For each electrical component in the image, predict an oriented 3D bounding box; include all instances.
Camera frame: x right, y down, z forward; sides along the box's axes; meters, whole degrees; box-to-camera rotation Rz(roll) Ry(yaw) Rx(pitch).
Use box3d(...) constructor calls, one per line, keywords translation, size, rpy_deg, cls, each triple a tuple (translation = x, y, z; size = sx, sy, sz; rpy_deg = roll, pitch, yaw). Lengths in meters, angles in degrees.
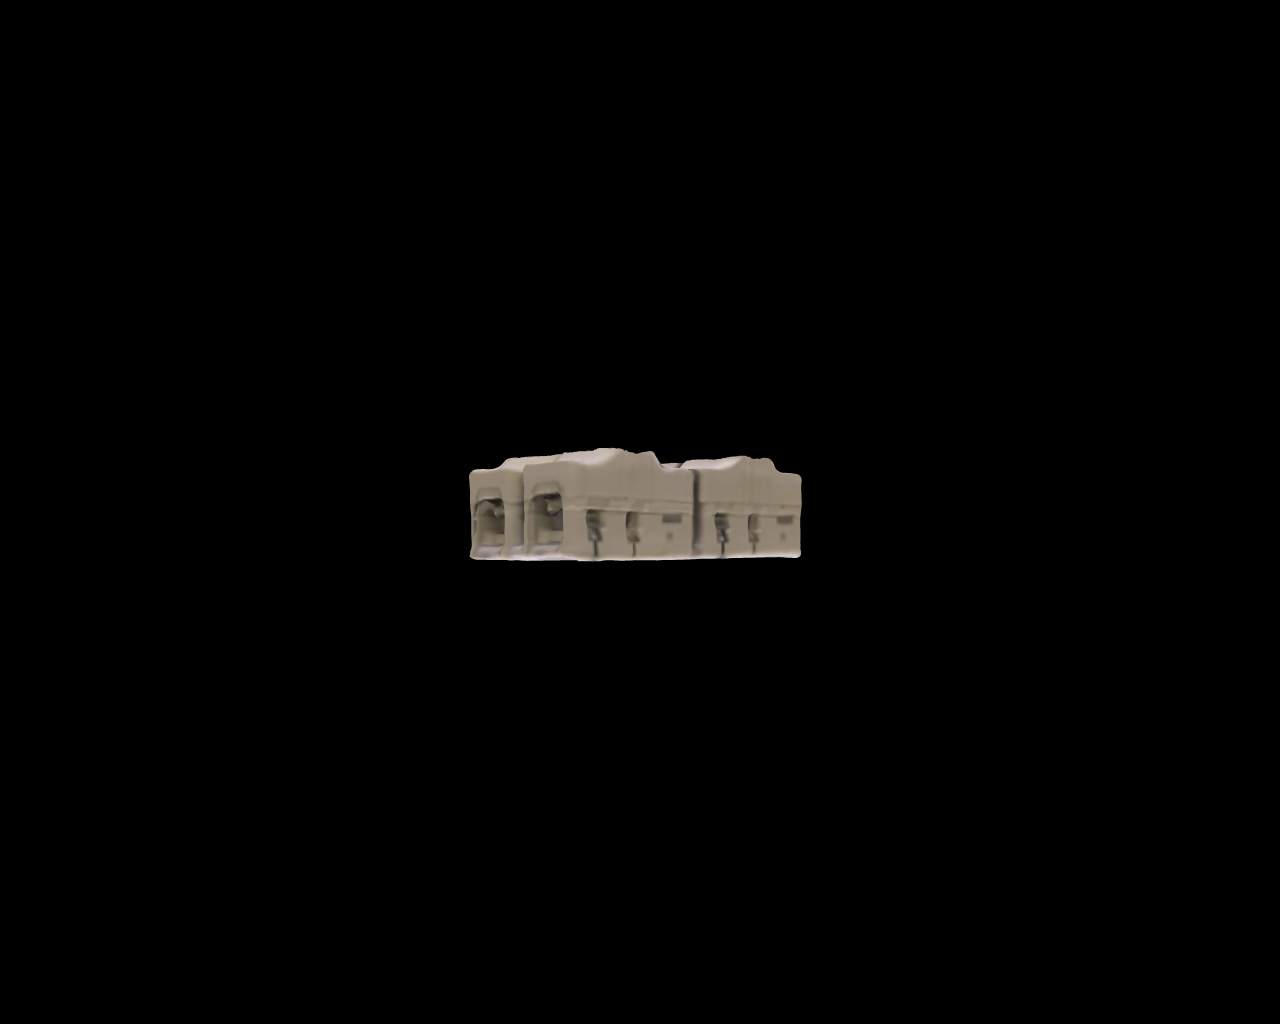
box3d(translation=(0.001, -0.003, 0.650), size=(0.186, 0.060, 0.105), rpy_deg=(2, -2, -40), cls="electrical component")
